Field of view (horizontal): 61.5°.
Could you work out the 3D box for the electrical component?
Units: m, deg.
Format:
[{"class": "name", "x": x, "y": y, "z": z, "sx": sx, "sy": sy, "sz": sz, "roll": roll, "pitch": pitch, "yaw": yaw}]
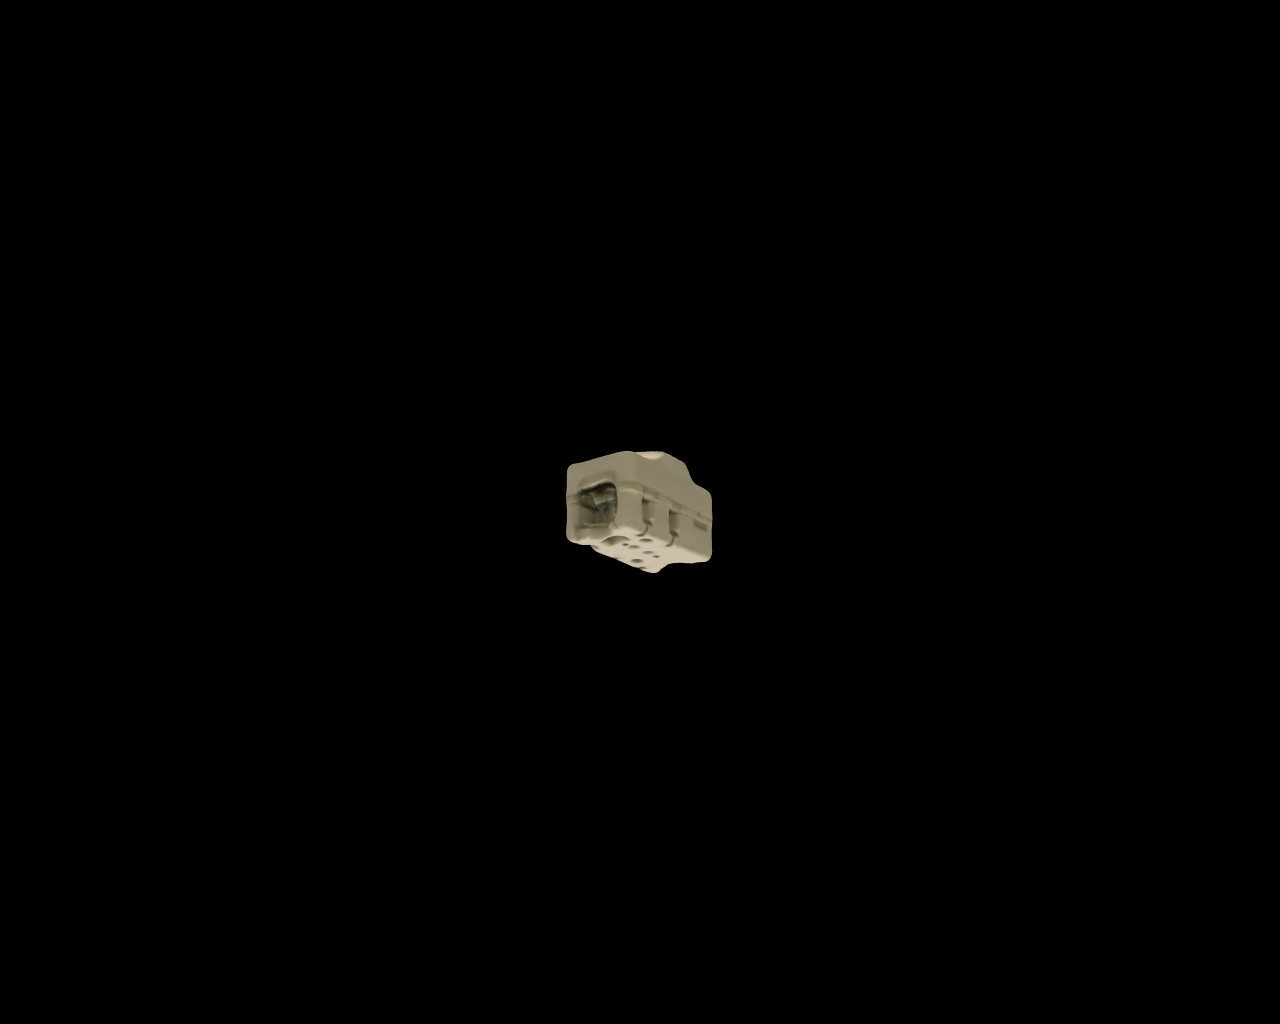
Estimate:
[{"class": "electrical component", "x": 0.001, "y": -0.003, "z": 0.650, "sx": 0.050, "sy": 0.056, "sz": 0.089, "roll": -14, "pitch": -24, "yaw": 33}]
